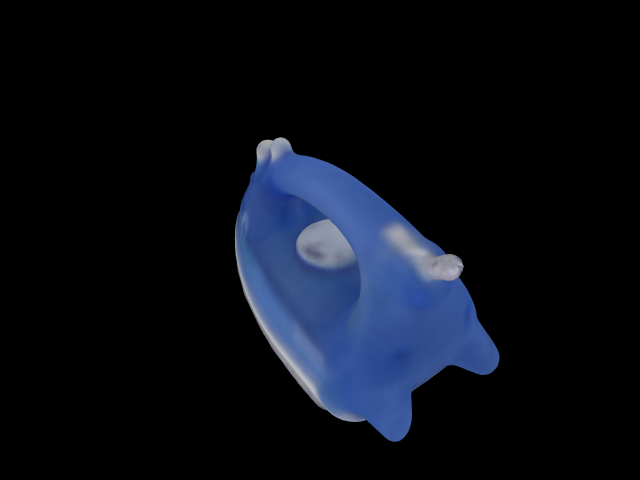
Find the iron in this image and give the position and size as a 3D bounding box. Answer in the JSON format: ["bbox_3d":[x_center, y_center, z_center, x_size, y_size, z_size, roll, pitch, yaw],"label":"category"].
[{"bbox_3d":[0.004,0.001,0.400,0.119,0.141,0.257,-27,49,-26],"label":"iron"}]
